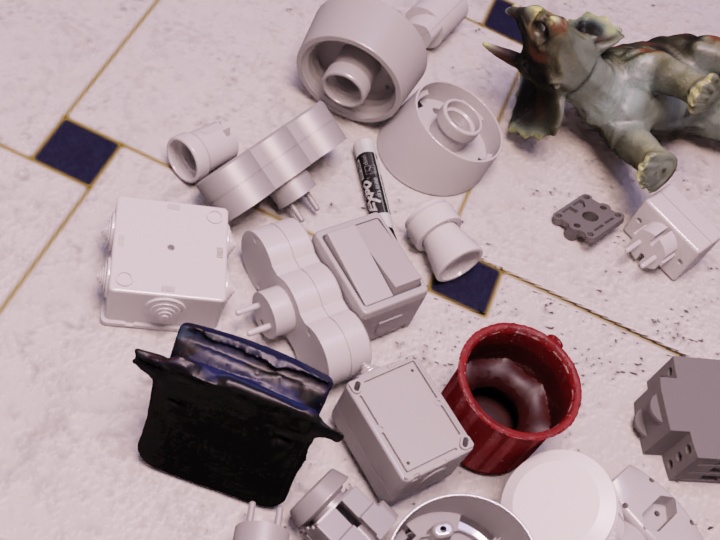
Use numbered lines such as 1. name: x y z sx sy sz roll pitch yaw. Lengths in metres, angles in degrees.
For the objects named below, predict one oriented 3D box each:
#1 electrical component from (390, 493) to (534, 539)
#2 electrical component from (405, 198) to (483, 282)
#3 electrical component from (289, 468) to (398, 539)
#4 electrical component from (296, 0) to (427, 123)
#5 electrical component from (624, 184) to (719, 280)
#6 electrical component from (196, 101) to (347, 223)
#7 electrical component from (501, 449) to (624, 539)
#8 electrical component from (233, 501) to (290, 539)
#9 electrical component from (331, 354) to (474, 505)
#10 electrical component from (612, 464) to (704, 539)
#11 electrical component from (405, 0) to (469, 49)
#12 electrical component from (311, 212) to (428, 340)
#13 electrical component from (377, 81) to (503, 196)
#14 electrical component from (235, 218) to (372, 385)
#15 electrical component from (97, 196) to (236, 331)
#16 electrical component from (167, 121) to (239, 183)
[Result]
1. electrical component: 0.062 0.203 0.715 0.099 0.064 0.099 8 55 -12
2. electrical component: 0.068 -0.025 0.883 0.045 0.045 0.055 -20 65 -28
3. electrical component: -0.014 0.168 0.727 0.055 0.048 0.066 45 56 5
4. electrical component: -0.003 -0.175 0.925 0.108 0.108 0.060 27 60 1
5. electrical component: 0.263 -0.026 0.943 0.077 0.047 0.065 -30 70 -31
6. electrical component: -0.061 -0.074 0.872 0.138 0.052 0.073 -40 100 -35
7. electrical component: 0.143 0.170 0.750 0.080 0.051 0.080 -12 57 19
8. electrical component: -0.066 0.188 0.697 0.077 0.043 0.079 13 54 -9
9. electrical component: 0.024 0.110 0.767 0.062 0.061 0.096 -21 66 -28
10. electrical component: 0.196 0.194 0.777 0.079 0.043 0.077 -32 71 -32
11. electrical component: 0.065 -0.235 1.024 0.043 0.043 0.081 35 54 8
12. electrical component: 0.000 0.000 0.834 0.062 0.061 0.096 -20 65 -28
13. electrical component: 0.073 -0.116 0.949 0.099 0.064 0.099 18 50 -22
14. electrical component: -0.056 0.028 0.803 0.074 0.052 0.138 -19 65 -28
15. electrical component: -0.143 -0.005 0.800 0.100 0.048 0.099 6 57 -14
16. electrical component: -0.127 -0.097 0.874 0.040 0.040 0.046 46 51 15
